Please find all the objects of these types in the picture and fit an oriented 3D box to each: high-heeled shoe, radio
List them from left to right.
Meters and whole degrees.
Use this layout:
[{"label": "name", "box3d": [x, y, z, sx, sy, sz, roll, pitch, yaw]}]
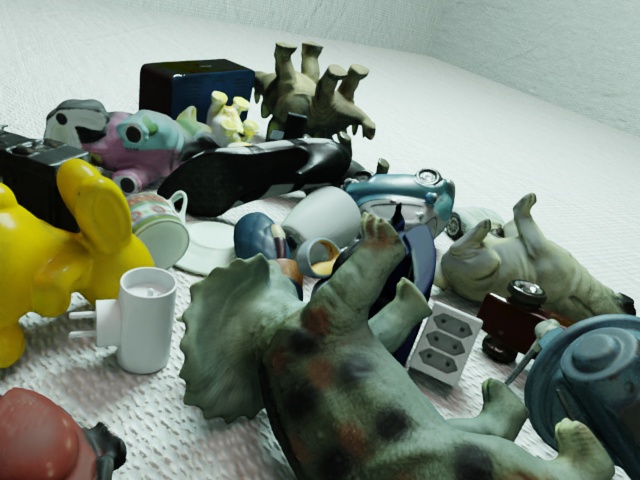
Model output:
[{"label": "radio", "box3d": [-0.212, -0.241, 0.944, 0.073, 0.131, 0.229, 25, 28, 21]}, {"label": "high-heeled shoe", "box3d": [-0.085, -0.092, 0.722, 0.249, 0.086, 0.145, -2, 18, 22]}]

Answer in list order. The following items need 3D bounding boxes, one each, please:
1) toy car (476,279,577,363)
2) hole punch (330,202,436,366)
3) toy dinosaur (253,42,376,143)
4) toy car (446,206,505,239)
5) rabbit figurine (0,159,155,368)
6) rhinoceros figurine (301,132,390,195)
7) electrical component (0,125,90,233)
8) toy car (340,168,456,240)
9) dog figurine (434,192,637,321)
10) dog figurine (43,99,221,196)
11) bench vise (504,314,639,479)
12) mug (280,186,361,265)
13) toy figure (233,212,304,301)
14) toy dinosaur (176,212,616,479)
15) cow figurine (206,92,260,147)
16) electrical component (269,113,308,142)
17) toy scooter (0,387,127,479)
[{"label": "toy car", "box3d": [0.260, 0.110, 0.542, 0.202, 0.089, 0.053, 25, 29, 24]}, {"label": "hole punch", "box3d": [0.074, 0.049, 0.530, 0.092, 0.142, 0.116, 27, 43, 27]}, {"label": "toy dinosaur", "box3d": [-0.046, -0.257, 0.982, 0.105, 0.198, 0.472, -7, 33, -34]}, {"label": "toy car", "box3d": [0.262, 0.000, 0.794, 0.073, 0.056, 0.202, -1, 31, -28]}, {"label": "rabbit figurine", "box3d": [-0.219, 0.013, 0.454, 0.173, 0.162, 0.122, 15, 8, -42]}, {"label": "rhinoceros figurine", "box3d": [0.015, -0.102, 0.813, 0.190, 0.112, 0.073, 24, 44, -10]}, {"label": "electrical component", "box3d": [-0.283, -0.043, 0.542, 0.134, 0.114, 0.058, 18, 29, 12]}, {"label": "toy car", "box3d": [0.106, -0.033, 0.736, 0.162, 0.109, 0.103, 5, 44, 1]}, {"label": "dog figurine", "box3d": [0.249, 0.066, 0.639, 0.191, 0.172, 0.121, 58, 7, 21]}, {"label": "dog figurine", "box3d": [-0.252, -0.143, 0.771, 0.192, 0.108, 0.219, 15, 22, 9]}, {"label": "bench vise", "box3d": [0.237, 0.136, 0.414, 0.223, 0.129, 0.241, 41, 10, -11]}, {"label": "mug", "box3d": [-0.001, -0.002, 0.658, 0.109, 0.081, 0.107, 50, 41, 6]}, {"label": "toy figure", "box3d": [-0.051, 0.030, 0.564, 0.058, 0.064, 0.155, -3, 41, -24]}, {"label": "toy dinosaur", "box3d": [0.040, 0.128, 0.365, 0.192, 0.131, 0.405, -39, 60, -5]}, {"label": "cow figurine", "box3d": [-0.145, -0.157, 0.878, 0.068, 0.098, 0.167, 4, 47, -31]}, {"label": "electrical component", "box3d": [-0.049, -0.148, 0.859, 0.075, 0.119, 0.048, 10, 27, -3]}, {"label": "toy scooter", "box3d": [-0.145, 0.154, 0.272, 0.135, 0.075, 0.184, 8, 30, -13]}]
